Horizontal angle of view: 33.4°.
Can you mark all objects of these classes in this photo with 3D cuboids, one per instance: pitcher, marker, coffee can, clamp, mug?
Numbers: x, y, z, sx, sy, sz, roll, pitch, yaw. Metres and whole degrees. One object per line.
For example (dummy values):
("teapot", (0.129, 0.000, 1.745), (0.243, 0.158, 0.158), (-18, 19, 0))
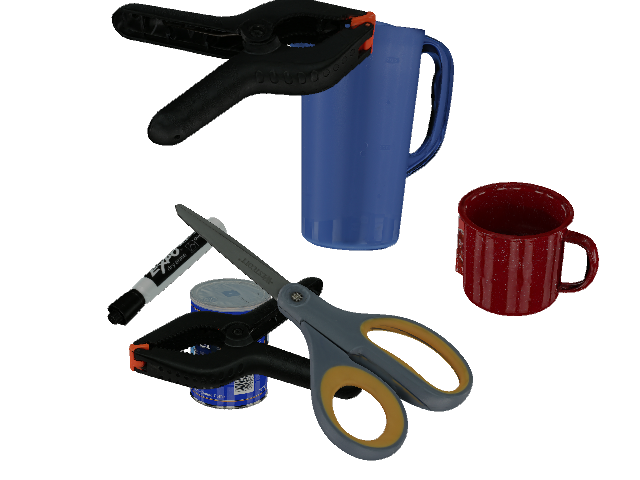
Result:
("pitcher", (0.049, -0.116, 1.159), (0.149, 0.243, 0.144), (8, 11, 26))
("marker", (-0.116, 0.023, 0.811), (0.020, 0.020, 0.121), (0, 35, 46))
("coffee can", (-0.117, 0.132, 1.375), (0.103, 0.140, 0.103), (2, 18, -1))
("clamp", (-0.070, 0.103, 0.997), (0.209, 0.036, 0.165), (-10, 37, -18))
("clamp", (-0.044, -0.113, 0.682), (0.171, 0.120, 0.039), (-7, -32, -6))
("mug", (0.171, 0.011, 0.880), (0.117, 0.081, 0.093), (11, 34, 22))

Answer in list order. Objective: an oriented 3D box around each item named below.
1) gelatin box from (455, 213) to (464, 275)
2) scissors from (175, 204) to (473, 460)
("gelatin box", (0.195, 0.010, 1.269), (0.030, 0.089, 0.073), (-17, 32, -29))
("scissors", (-0.016, 0.051, 0.585), (0.202, 0.096, 0.016), (24, -37, 12))
